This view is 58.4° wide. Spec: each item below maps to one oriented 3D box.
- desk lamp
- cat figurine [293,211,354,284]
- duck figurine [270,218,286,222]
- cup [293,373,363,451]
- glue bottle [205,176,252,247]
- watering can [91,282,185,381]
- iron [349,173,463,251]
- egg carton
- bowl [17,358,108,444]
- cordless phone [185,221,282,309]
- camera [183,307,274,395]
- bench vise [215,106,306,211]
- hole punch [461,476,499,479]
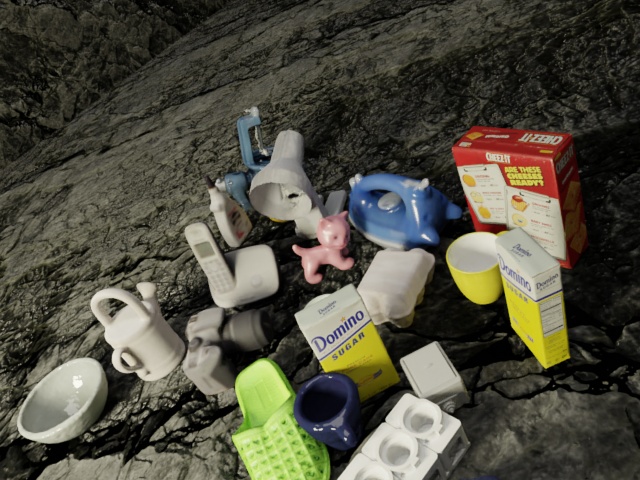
[{"bbox_3d":[-0.044,-0.101,1.161,0.117,0.214,0.203,-9,38,23],"label":"desk lamp"},{"bbox_3d":[0.010,0.004,1.075,0.128,0.118,0.067,-26,35,1],"label":"cat figurine"},{"bbox_3d":[-0.095,-0.095,1.298,0.077,0.086,0.104,-36,36,-13],"label":"duck figurine"},{"bbox_3d":[0.028,0.248,0.770,0.092,0.095,0.117,-34,35,-10],"label":"cup"},{"bbox_3d":[-0.211,-0.070,1.263,0.037,0.173,0.078,-4,41,29],"label":"glue bottle"},{"bbox_3d":[-0.336,0.153,1.039,0.101,0.194,0.172,-25,35,2],"label":"watering can"},{"bbox_3d":[0.127,-0.072,1.077,0.257,0.142,0.119,15,52,44],"label":"iron"},{"bbox_3d":[0.126,0.075,0.952,0.107,0.070,0.150,2,44,34],"label":"egg carton"},{"bbox_3d":[-0.444,0.298,1.026,0.167,0.075,0.167,-17,36,13],"label":"bowl"},{"bbox_3d":[-0.164,0.035,1.088,0.147,0.185,0.094,-17,36,13],"label":"cordless phone"},{"bbox_3d":[-0.157,0.170,0.983,0.136,0.101,0.143,-17,36,13],"label":"camera"},{"bbox_3d":[-0.155,-0.185,1.335,0.208,0.220,0.121,-39,37,-18],"label":"bench vise"},{"bbox_3d":[0.155,0.306,0.618,0.108,0.091,0.101,-21,35,8],"label":"hole punch"}]
